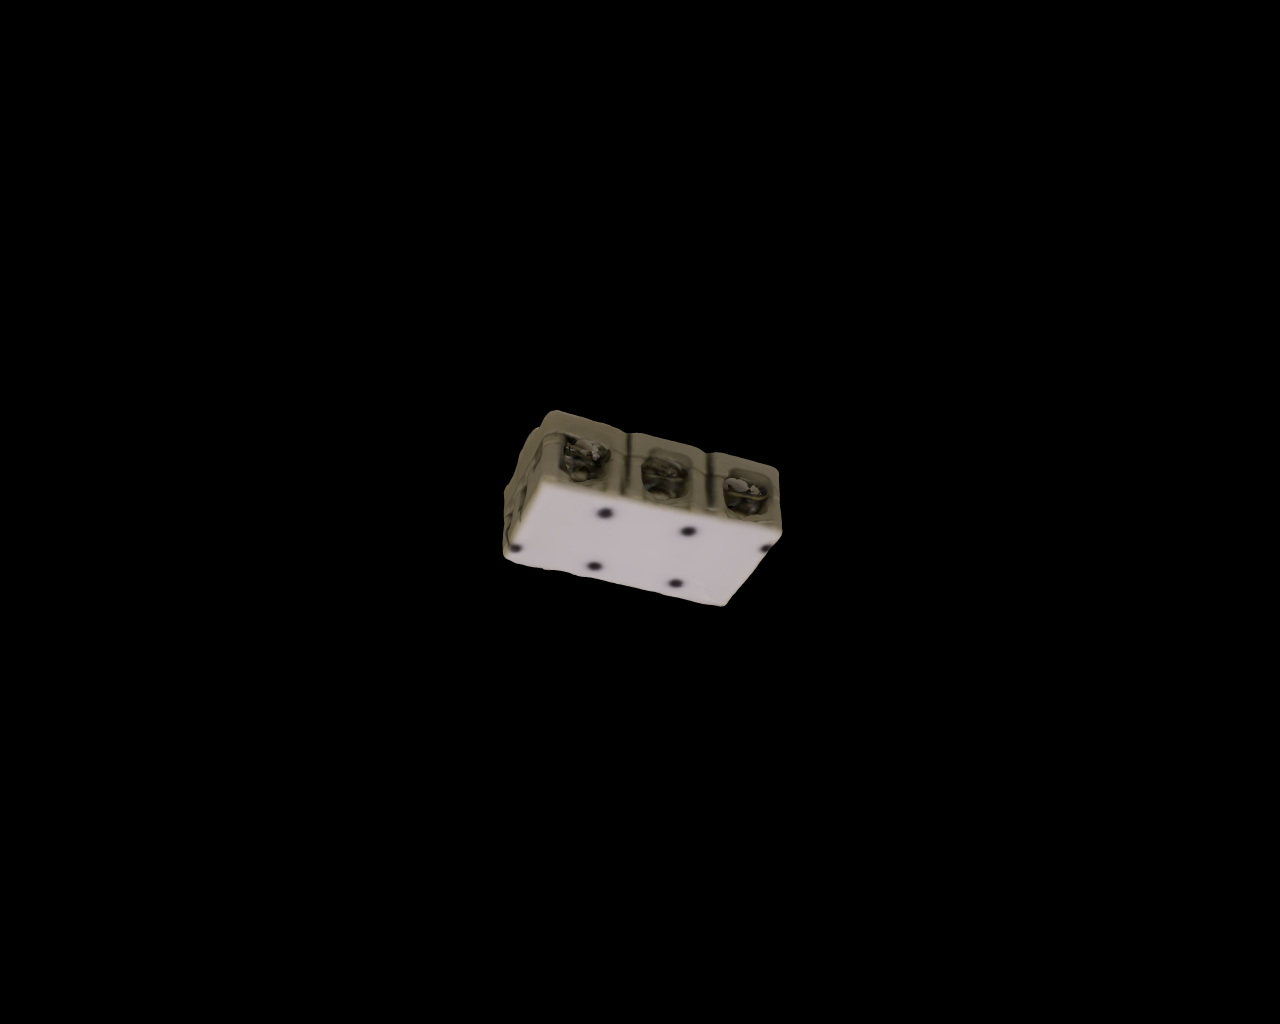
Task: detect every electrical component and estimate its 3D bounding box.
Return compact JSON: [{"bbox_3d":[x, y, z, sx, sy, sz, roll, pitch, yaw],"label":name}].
[{"bbox_3d":[0.001,-0.003,0.650,0.150,0.062,0.089,14,-40,-17],"label":"electrical component"}]
